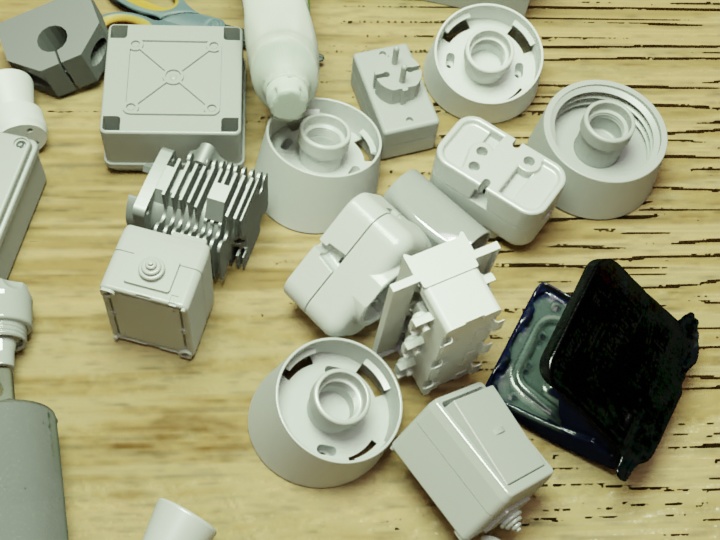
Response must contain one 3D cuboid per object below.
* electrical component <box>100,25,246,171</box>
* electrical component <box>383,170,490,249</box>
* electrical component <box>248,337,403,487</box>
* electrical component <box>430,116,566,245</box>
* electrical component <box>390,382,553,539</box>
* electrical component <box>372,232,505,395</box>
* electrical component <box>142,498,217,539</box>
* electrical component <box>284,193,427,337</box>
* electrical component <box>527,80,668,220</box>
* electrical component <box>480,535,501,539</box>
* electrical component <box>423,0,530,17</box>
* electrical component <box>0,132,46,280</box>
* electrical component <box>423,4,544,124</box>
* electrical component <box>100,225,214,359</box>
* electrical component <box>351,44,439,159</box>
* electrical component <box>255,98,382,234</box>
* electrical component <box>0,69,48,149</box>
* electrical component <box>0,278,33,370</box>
[{"bbox_3d":[-0.146,-0.136,0.851,0.109,0.056,0.108,0,62,-5],"label":"electrical component"},{"bbox_3d":[0.044,-0.025,0.813,0.077,0.044,0.079,42,67,17],"label":"electrical component"},{"bbox_3d":[-0.022,0.097,0.744,0.099,0.064,0.099,8,62,-16],"label":"electrical component"},{"bbox_3d":[0.104,-0.066,0.831,0.095,0.059,0.053,33,64,13],"label":"electrical component"},{"bbox_3d":[0.081,0.128,0.711,0.062,0.061,0.096,-11,56,-52],"label":"electrical component"},{"bbox_3d":[0.055,0.035,0.738,0.079,0.121,0.063,-22,68,-15],"label":"electrical component"},{"bbox_3d":[-0.127,0.185,0.689,0.044,0.044,0.065,27,68,10],"label":"electrical component"},{"bbox_3d":[0.000,0.000,0.770,0.059,0.054,0.095,44,105,17],"label":"electrical component"},{"bbox_3d":[0.191,-0.101,0.856,0.108,0.060,0.108,2,62,-4],"label":"electrical component"},{"bbox_3d":[0.076,0.202,0.694,0.048,0.048,0.062,23,56,8],"label":"electrical component"},{"bbox_3d":[0.063,-0.287,0.918,0.186,0.105,0.060,13,66,2],"label":"electrical component"},{"bbox_3d":[-0.302,-0.050,0.792,0.109,0.056,0.108,11,61,2],"label":"electrical component"},{"bbox_3d":[0.104,-0.171,0.899,0.099,0.064,0.099,1,75,-3],"label":"electrical component"},{"bbox_3d":[-0.139,0.010,0.750,0.062,0.096,0.061,14,61,3],"label":"electrical component"},{"bbox_3d":[0.029,-0.146,0.859,0.047,0.075,0.083,-14,64,-12],"label":"electrical component"},{"bbox_3d":[-0.032,-0.085,0.842,0.099,0.064,0.099,6,49,-7],"label":"electrical component"},{"bbox_3d":[-0.272,-0.122,0.840,0.045,0.045,0.055,-18,65,-13],"label":"electrical component"},{"bbox_3d":[-0.252,0.041,0.755,0.043,0.043,0.062,-6,63,-8],"label":"electrical component"}]
